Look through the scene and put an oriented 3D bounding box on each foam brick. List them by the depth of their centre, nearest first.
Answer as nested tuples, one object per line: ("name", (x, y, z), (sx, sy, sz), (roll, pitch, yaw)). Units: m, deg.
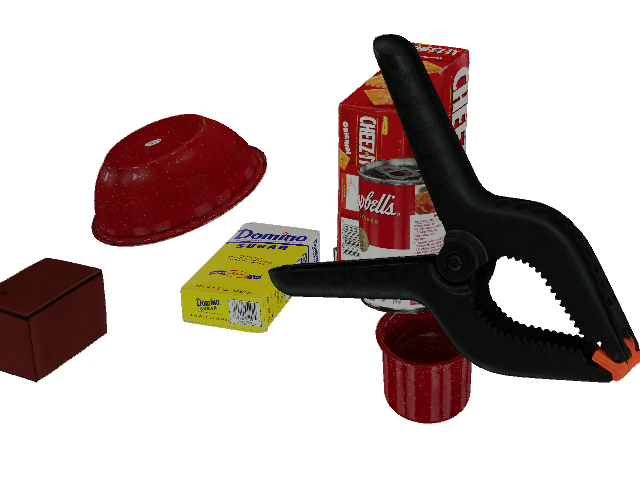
("foam brick", (-0.194, 0.053, 0.745), (0.053, 0.051, 0.078), (12, 28, 27))

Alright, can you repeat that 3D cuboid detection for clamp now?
("clamp", (0.077, -0.002, 0.562), (0.210, 0.165, 0.036), (29, 25, 25))

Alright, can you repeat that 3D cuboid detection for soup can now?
("soup can", (0.062, -0.004, 0.795), (0.068, 0.102, 0.068), (-1, 18, 0))

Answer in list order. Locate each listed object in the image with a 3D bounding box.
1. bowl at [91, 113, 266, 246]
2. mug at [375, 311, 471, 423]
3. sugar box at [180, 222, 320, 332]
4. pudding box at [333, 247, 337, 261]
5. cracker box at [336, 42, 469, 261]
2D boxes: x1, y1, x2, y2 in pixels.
("bowl", (-0.130, -0.061, 0.902), (0.162, 0.055, 0.162), (-17, 28, 9))
("mug", (0.101, 0.107, 0.998), (0.093, 0.081, 0.117), (3, 37, 10))
("sugar box", (-0.070, 0.035, 1.137), (0.093, 0.048, 0.176), (7, 28, 16))
("pudding box", (0.086, 0.027, 1.356), (0.113, 0.039, 0.090), (-17, 27, -25))
("cracker box", (0.085, -0.086, 1.042), (0.072, 0.164, 0.213), (11, 28, 21))
